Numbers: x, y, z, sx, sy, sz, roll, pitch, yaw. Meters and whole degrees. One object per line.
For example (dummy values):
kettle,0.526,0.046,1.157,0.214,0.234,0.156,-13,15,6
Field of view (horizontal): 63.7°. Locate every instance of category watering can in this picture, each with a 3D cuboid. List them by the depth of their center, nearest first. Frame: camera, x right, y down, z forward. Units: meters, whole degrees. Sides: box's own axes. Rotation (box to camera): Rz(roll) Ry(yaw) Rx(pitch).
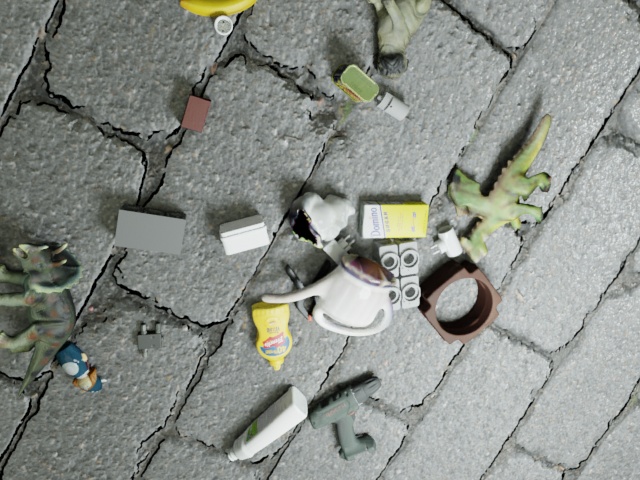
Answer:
watering can,0.045,0.133,1.304,0.346,0.106,0.221,21,111,-18

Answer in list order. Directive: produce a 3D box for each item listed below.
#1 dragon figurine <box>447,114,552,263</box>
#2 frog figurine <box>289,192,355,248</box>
dragon figurine,0.464,-0.137,1.370,0.243,0.123,0.406,4,103,-5
frog figurine,0.004,-0.065,1.297,0.137,0.121,0.162,53,52,-5
